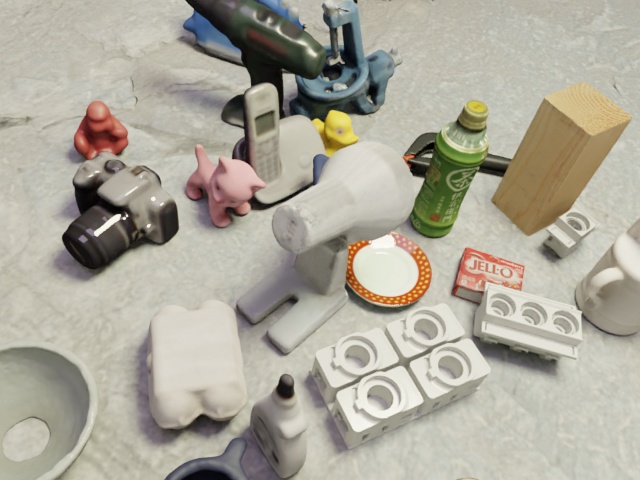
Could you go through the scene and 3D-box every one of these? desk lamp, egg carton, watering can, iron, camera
[{"bbox_3d":[0.006,0.002,0.695,0.117,0.213,0.204,38,56,20],"label":"desk lamp"},{"bbox_3d":[-0.143,0.139,0.656,0.107,0.069,0.150,-6,53,-14],"label":"egg carton"},{"bbox_3d":[0.432,0.031,0.753,0.173,0.194,0.100,-34,63,-30],"label":"watering can"},{"bbox_3d":[-0.116,-0.406,1.046,0.258,0.141,0.119,20,52,7],"label":"iron"},{"bbox_3d":[-0.280,-0.039,0.755,0.143,0.101,0.137,31,54,15],"label":"camera"}]

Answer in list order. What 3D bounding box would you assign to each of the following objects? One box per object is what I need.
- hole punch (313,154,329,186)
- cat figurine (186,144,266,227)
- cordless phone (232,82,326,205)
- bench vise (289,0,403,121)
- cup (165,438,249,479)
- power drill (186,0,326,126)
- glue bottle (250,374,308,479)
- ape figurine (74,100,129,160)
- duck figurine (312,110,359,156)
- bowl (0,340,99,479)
[{"bbox_3d":[0.032,-0.064,0.831,0.101,0.091,0.108,3,51,-6],"label":"hole punch"},{"bbox_3d":[-0.135,-0.085,0.804,0.067,0.118,0.127,-34,64,-30],"label":"cat figurine"},{"bbox_3d":[-0.055,-0.153,0.827,0.148,0.185,0.094,-34,63,-30],"label":"cordless phone"},{"bbox_3d":[0.044,-0.305,0.941,0.121,0.220,0.208,37,55,19],"label":"bench vise"},{"bbox_3d":[-0.104,0.256,0.553,0.091,0.095,0.118,22,52,8],"label":"cup"},{"bbox_3d":[-0.107,-0.277,0.902,0.229,0.208,0.076,20,52,7],"label":"power drill"},{"bbox_3d":[-0.038,0.178,0.575,0.037,0.173,0.078,-24,59,-25],"label":"glue bottle"},{"bbox_3d":[-0.328,-0.166,0.853,0.078,0.092,0.076,-2,52,-10],"label":"ape figurine"},{"bbox_3d":[0.022,-0.169,0.916,0.078,0.086,0.104,-33,63,-29],"label":"duck figurine"},{"bbox_3d":[-0.308,0.191,0.585,0.167,0.075,0.167,5,51,-5],"label":"bowl"}]
